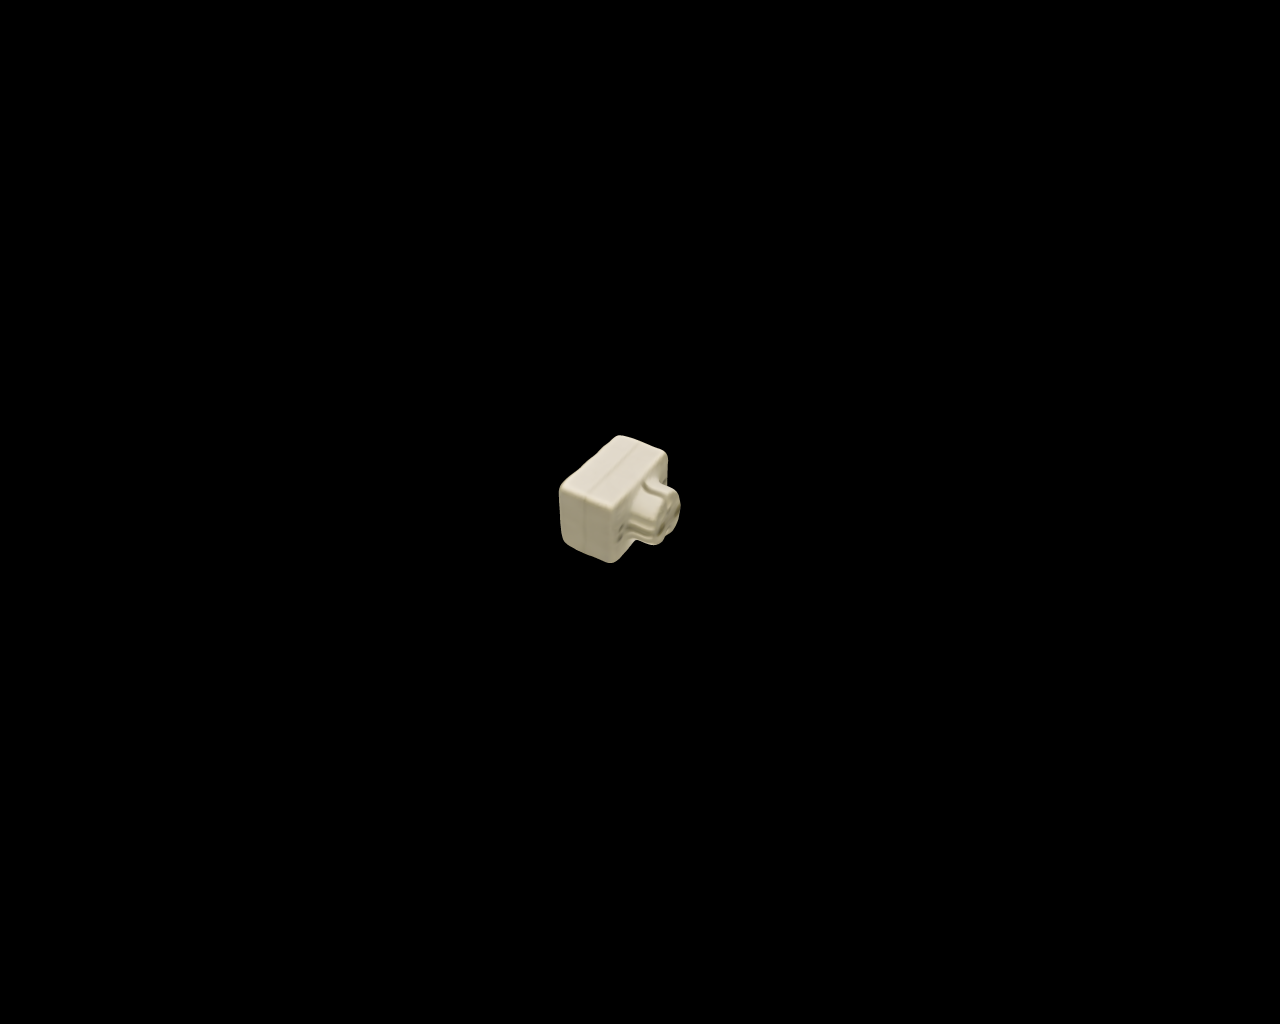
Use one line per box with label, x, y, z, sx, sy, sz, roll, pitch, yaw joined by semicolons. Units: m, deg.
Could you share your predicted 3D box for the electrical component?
electrical component;0.001;-0.003;0.650;0.077;0.047;0.066;22;45;23
